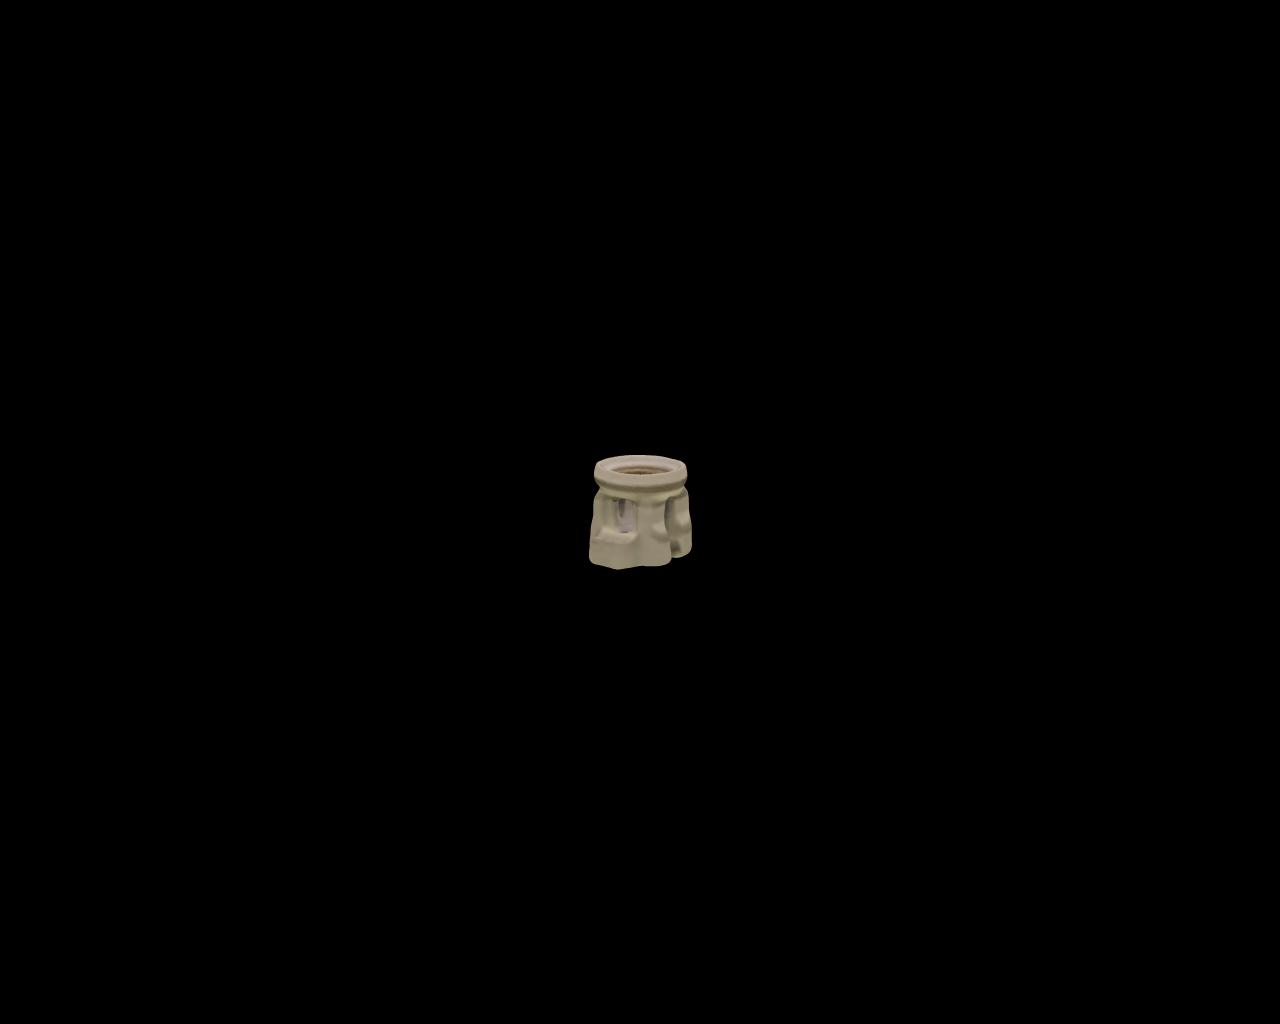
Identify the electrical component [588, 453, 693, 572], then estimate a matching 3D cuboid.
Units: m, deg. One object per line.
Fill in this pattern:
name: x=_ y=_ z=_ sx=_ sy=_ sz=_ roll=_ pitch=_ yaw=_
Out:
electrical component: x=0.001 y=-0.003 z=0.650 sx=0.058 sy=0.056 sz=0.078 roll=11 pitch=19 yaw=34
